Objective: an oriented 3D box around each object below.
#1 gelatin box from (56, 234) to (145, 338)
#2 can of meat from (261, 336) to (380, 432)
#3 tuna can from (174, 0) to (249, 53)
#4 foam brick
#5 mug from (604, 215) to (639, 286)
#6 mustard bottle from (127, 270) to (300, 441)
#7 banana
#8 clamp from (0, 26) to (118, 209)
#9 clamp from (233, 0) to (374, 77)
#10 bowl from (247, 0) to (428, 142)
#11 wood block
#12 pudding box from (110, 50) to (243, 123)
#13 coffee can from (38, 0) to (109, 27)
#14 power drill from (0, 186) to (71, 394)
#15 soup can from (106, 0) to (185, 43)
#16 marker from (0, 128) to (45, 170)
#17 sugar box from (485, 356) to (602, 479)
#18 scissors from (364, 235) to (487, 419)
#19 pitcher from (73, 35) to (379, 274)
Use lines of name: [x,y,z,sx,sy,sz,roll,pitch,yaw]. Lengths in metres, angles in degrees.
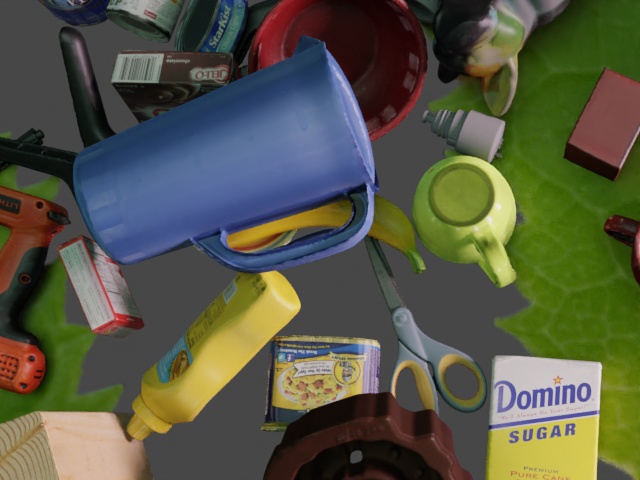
gelatin box: [-0.202,0.044,0.981,0.030,0.073,0.089,-28,78,5]
can of meat: [0.002,0.129,0.940,0.102,0.057,0.084,2,79,10]
tuna can: [-0.102,-0.199,0.998,0.033,0.086,0.086,21,83,-28]
foam brick: [0.253,-0.100,0.934,0.051,0.053,0.078,27,85,13]
mug: [0.294,0.008,0.894,0.117,0.081,0.093,20,85,12]
mustard bottle: [-0.101,0.104,0.942,0.058,0.096,0.192,42,96,-19]
banana: [0.000,-0.016,0.956,0.198,0.037,0.069,6,75,6]
clamp: [-0.208,-0.083,0.992,0.210,0.036,0.165,40,118,1]
clamp: [-0.018,-0.197,1.006,0.171,0.039,0.120,-46,76,6]
bowl: [0.013,-0.165,0.963,0.162,0.055,0.162,-4,120,-7]
wood block: [-0.218,0.198,0.891,0.091,0.206,0.090,-20,77,7]
pudding box: [-0.125,-0.138,0.988,0.113,0.090,0.039,5,70,12]
coffee can: [-0.245,-0.275,1.007,0.103,0.140,0.103,-2,80,10]
power drill: [-0.329,0.038,1.015,0.184,0.057,0.187,15,86,9]
soup can: [-0.156,-0.250,1.024,0.068,0.068,0.102,20,85,13]
marker: [-0.323,-0.074,1.050,0.121,0.020,0.020,-31,77,4]
sugar box: [0.187,0.188,0.902,0.093,0.048,0.176,3,82,10]
scissors: [0.094,0.075,0.953,0.096,0.016,0.202,-7,79,7]
pitcher: [-0.076,-0.056,0.900,0.243,0.149,0.145,-20,120,9]
